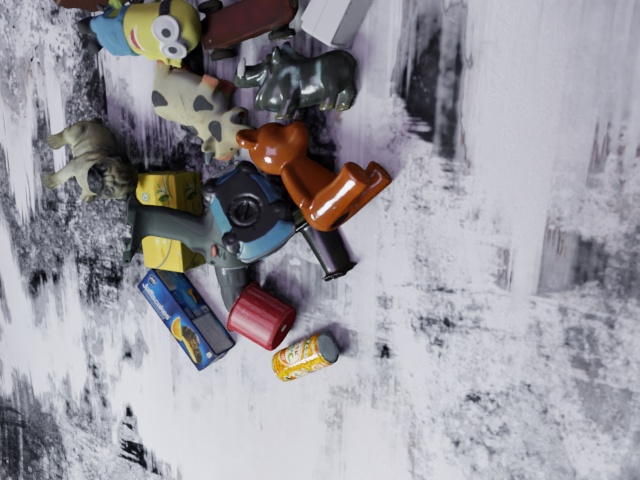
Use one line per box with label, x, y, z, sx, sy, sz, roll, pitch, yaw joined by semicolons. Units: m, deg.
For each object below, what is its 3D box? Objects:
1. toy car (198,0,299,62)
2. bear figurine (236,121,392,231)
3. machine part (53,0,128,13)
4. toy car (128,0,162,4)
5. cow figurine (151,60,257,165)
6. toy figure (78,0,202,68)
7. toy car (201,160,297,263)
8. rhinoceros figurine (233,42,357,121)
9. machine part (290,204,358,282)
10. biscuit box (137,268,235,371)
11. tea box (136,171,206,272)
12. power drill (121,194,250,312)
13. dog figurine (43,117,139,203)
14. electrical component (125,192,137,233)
toy car;-0.108;-0.322;0.788;0.202;0.053;0.089;0;112;44
bear figurine;-0.015;-0.113;0.763;0.132;0.120;0.196;-43;74;26
machine part;-0.345;-0.425;0.842;0.179;0.179;0.056;-24;93;32
toy car;-0.230;-0.417;0.830;0.056;0.073;0.201;49;120;5
cow figurine;-0.186;-0.199;0.855;0.195;0.085;0.127;27;108;19
toy figure;-0.268;-0.320;0.811;0.180;0.082;0.089;6;74;16
toy car;-0.104;-0.035;0.808;0.109;0.102;0.162;-33;68;-6
rhinoceros figurine;-0.040;-0.228;0.771;0.191;0.073;0.112;4;105;28
machine part;-0.002;-0.002;0.826;0.084;0.039;0.139;-36;81;23
biscuit box;-0.246;0.136;0.983;0.203;0.059;0.063;51;120;10
tea box;-0.261;-0.035;0.946;0.098;0.068;0.169;3;105;29
power drill;-0.211;0.010;0.869;0.207;0.086;0.231;5;99;-12
dog figurine;-0.374;-0.147;0.939;0.191;0.121;0.172;-1;83;36
electrical component;-0.335;-0.063;0.980;0.045;0.078;0.102;1;98;10
